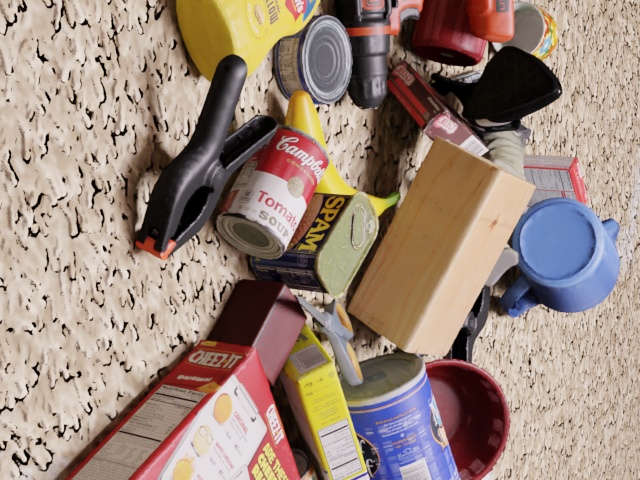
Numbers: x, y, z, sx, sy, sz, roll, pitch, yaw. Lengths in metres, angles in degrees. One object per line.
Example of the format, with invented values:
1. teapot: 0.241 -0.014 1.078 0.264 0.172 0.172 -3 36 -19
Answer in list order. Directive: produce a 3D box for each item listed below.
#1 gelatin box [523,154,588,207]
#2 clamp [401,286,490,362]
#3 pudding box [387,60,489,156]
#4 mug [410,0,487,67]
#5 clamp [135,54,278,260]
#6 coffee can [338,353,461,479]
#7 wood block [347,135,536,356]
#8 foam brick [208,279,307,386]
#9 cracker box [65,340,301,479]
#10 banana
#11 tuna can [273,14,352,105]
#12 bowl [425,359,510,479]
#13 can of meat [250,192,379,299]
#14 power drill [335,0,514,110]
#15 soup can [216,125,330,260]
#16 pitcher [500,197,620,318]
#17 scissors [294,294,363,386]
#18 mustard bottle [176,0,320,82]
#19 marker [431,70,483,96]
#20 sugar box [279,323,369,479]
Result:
1. gelatin box: 0.306 -0.077 1.422 0.030 0.089 0.073 -55 136 -34
2. clamp: 0.162 0.099 1.287 0.164 0.036 0.210 45 56 -46
3. pudding box: 0.125 -0.135 1.157 0.039 0.090 0.113 -40 145 11
4. mug: 0.148 -0.239 1.185 0.117 0.093 0.081 30 73 -79
5. clamp: -0.091 -0.059 0.883 0.171 0.039 0.120 -60 154 -3
6. coffee can: 0.078 0.201 1.101 0.102 0.103 0.140 -35 112 -47
7. wood block: 0.127 0.009 1.116 0.090 0.090 0.206 13 107 -54
8. foam brick: -0.057 0.082 0.958 0.051 0.053 0.078 55 52 -43
9. cracker box: -0.114 0.211 0.878 0.213 0.072 0.164 -47 132 -43
10. banana: 0.010 -0.066 1.042 0.197 0.037 0.069 43 70 -47
11. tuna can: -0.005 -0.171 1.012 0.085 0.034 0.086 -11 104 -54
12. bowl: 0.128 0.204 1.198 0.162 0.055 0.162 -3 101 -14
13. can of meat: -0.006 0.001 0.990 0.102 0.084 0.057 -59 138 -32
14. power drill: 0.104 -0.230 1.075 0.187 0.057 0.184 -9 105 -24
15. soup can: -0.042 -0.042 0.948 0.068 0.069 0.102 54 53 -44
16. pitcher: 0.301 0.026 1.348 0.242 0.145 0.149 25 71 -71
17. scissors: 0.012 0.097 1.010 0.201 0.016 0.096 13 58 -79
18. mustard bottle: -0.045 -0.219 0.927 0.191 0.058 0.096 -49 133 -40
19. marker: 0.164 -0.185 1.265 0.120 0.020 0.020 -24 114 -52
20. sugar box: 0.002 0.170 1.016 0.048 0.093 0.176 -24 121 -9
